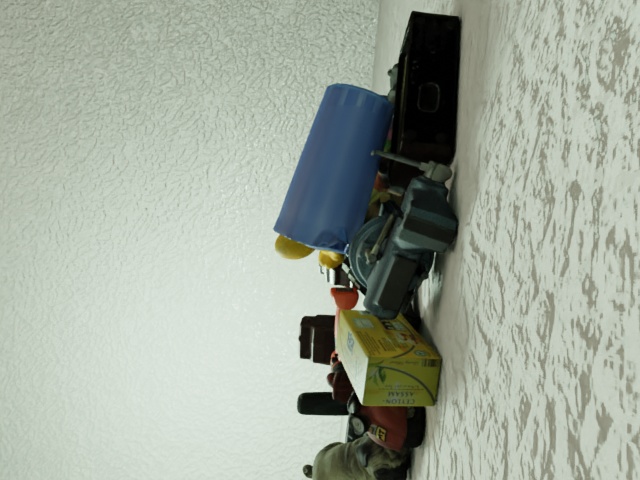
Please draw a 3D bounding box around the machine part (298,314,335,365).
[{"bbox_3d":[0.051,0.233,1.260,0.201,0.201,0.087,-8,-78,-89],"label":"machine part"}]

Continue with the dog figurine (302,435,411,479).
[{"bbox_3d":[0.052,0.346,0.844,0.190,0.172,0.121,84,179,-48],"label":"dog figurine"}]

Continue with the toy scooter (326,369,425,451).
[{"bbox_3d":[0.076,0.232,0.783,0.184,0.135,0.075,-85,2,-73],"label":"toy scooter"}]

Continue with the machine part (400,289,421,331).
[{"bbox_3d":[0.137,0.121,0.857,0.139,0.039,0.084,-86,-8,-51],"label":"machine part"}]

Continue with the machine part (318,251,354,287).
[{"bbox_3d":[0.082,0.052,1.285,0.179,0.179,0.056,-82,-5,-58],"label":"machine part"}]

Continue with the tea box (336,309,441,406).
[{"bbox_3d":[0.086,0.154,0.727,0.170,0.098,0.068,-121,35,-75],"label":"tea box"}]

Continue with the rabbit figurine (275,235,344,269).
[{"bbox_3d":[-0.002,-0.003,1.045,0.162,0.173,0.122,-26,80,52],"label":"rabbit figurine"}]

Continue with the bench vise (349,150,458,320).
[{"bbox_3d":[0.110,-0.015,0.755,0.241,0.129,0.223,-96,13,-74],"label":"bench vise"}]

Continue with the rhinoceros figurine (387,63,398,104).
[{"bbox_3d":[0.165,-0.261,1.092,0.112,0.073,0.190,-63,-22,-48],"label":"rhinoceros figurine"}]

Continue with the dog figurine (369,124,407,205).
[{"bbox_3d":[0.101,-0.154,0.944,0.219,0.192,0.108,-58,-15,-50],"label":"dog figurine"}]

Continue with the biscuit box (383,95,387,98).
[{"bbox_3d":[0.132,-0.250,1.209,0.203,0.063,0.059,-57,-31,-37],"label":"biscuit box"}]

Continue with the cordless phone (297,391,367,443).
[{"bbox_3d":[0.044,0.358,1.049,0.089,0.184,0.146,-92,7,-66],"label":"cordless phone"}]

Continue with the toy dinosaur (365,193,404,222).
[{"bbox_3d":[0.130,-0.061,1.175,0.471,0.105,0.198,-68,-19,-70],"label":"toy dinosaur"}]

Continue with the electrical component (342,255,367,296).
[{"bbox_3d":[0.099,0.071,1.034,0.058,0.134,0.115,-40,-9,-12],"label":"electrical component"}]

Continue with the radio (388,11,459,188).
[{"bbox_3d":[0.147,-0.199,0.772,0.131,0.073,0.229,89,-174,-77],"label":"radio"}]
